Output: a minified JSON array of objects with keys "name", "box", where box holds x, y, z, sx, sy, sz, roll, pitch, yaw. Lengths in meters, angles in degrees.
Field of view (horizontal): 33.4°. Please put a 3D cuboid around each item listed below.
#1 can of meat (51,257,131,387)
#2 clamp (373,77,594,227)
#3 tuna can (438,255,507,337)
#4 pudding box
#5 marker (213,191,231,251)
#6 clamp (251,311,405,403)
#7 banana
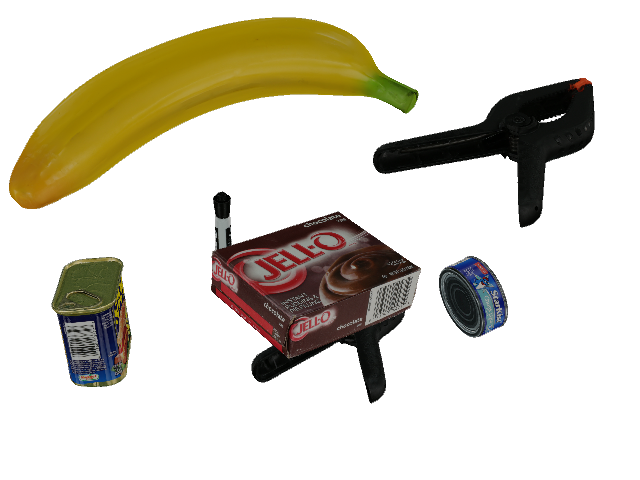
[{"name":"can of meat","box":[-0.209,0.076,0.990,0.057,0.084,0.102,-5,26,-2]},{"name":"clamp","box":[0.172,-0.081,0.901,0.209,0.036,0.165,-28,39,-27]},{"name":"tuna can","box":[0.167,0.063,1.175,0.033,0.086,0.086,-23,8,-20]},{"name":"pudding box","box":[-0.004,0.027,0.719,0.113,0.039,0.090,-17,39,-36]},{"name":"marker","box":[-0.107,-0.003,1.175,0.020,0.121,0.020,1,40,-1]},{"name":"clamp","box":[0.032,0.078,0.926,0.120,0.039,0.171,18,45,29]},{"name":"banana","box":[-0.053,-0.067,0.490,0.197,0.037,0.070,-18,47,-22]}]
